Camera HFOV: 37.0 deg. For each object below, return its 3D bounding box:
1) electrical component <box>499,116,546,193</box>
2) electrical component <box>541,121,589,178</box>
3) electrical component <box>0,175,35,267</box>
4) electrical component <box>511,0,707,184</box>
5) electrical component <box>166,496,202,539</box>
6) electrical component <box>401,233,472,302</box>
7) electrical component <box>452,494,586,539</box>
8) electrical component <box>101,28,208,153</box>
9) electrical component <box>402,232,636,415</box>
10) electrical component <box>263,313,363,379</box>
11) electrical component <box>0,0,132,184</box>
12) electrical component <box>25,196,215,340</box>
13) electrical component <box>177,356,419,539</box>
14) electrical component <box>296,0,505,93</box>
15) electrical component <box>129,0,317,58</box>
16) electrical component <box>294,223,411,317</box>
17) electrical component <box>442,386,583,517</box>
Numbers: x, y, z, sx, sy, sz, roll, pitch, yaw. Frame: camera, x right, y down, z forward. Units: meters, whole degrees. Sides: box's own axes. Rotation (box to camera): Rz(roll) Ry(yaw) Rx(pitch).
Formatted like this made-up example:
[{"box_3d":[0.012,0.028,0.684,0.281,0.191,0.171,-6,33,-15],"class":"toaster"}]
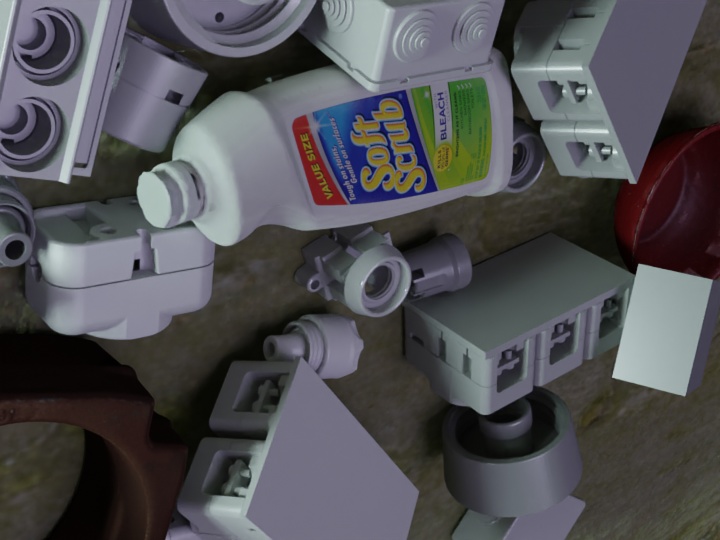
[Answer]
[{"box_3d":[0.091,-0.081,0.722,0.048,0.055,0.066,-14,122,-35],"class":"electrical component"},{"box_3d":[0.158,-0.093,0.782,0.043,0.043,0.062,-44,136,-13],"class":"electrical component"},{"box_3d":[-0.178,-0.021,0.519,0.048,0.062,0.048,-20,125,-31],"class":"electrical component"},{"box_3d":[0.166,-0.163,0.700,0.105,0.060,0.186,53,55,-44],"class":"electrical component"},{"box_3d":[-0.135,0.190,0.684,0.056,0.050,0.089,-3,115,-39],"class":"electrical component"},{"box_3d":[0.048,-0.001,0.743,0.046,0.040,0.040,-18,124,-25],"class":"electrical component"},{"box_3d":[0.137,0.218,0.934,0.100,0.048,0.099,30,92,-46],"class":"electrical component"},{"box_3d":[-0.112,-0.091,0.543,0.055,0.055,0.047,18,104,-45],"class":"electrical component"},{"box_3d":[0.117,0.039,0.787,0.150,0.089,0.061,-23,126,-30],"class":"electrical component"},{"box_3d":[-0.033,0.050,0.698,0.062,0.043,0.043,0,113,-39],"class":"electrical component"},{"box_3d":[-0.152,-0.109,0.491,0.079,0.063,0.121,3,111,-42],"class":"electrical component"},{"box_3d":[-0.128,-0.001,0.579,0.095,0.054,0.059,-11,120,-36],"class":"electrical component"},{"box_3d":[-0.036,0.150,0.706,0.186,0.060,0.105,54,44,-44],"class":"electrical component"},{"box_3d":[0.020,-0.146,0.596,0.100,0.099,0.048,-17,136,-34],"class":"electrical component"},{"box_3d":[-0.066,-0.159,0.539,0.108,0.060,0.108,-20,125,-32],"class":"electrical component"},{"box_3d":[0.000,0.000,0.689,0.066,0.055,0.048,-34,131,-22],"class":"electrical component"},{"box_3d":[0.114,0.130,0.828,0.108,0.108,0.060,-28,123,-26],"class":"electrical component"}]
